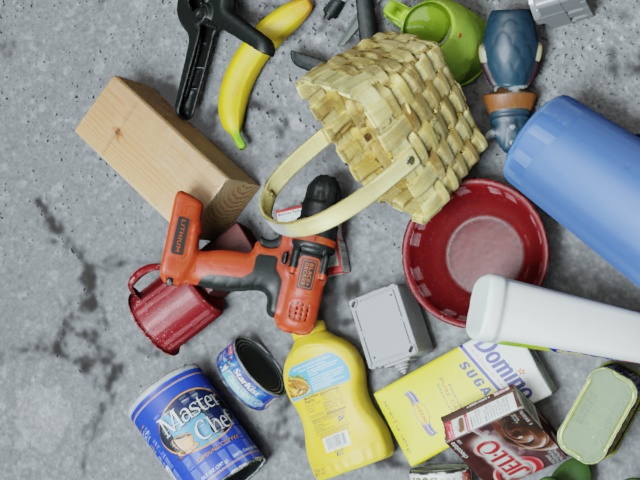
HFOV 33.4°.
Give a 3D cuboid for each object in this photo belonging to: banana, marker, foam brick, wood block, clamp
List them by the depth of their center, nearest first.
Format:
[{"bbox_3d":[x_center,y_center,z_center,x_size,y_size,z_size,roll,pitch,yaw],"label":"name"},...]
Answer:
[{"bbox_3d":[0.057,-0.203,1.231,0.171,0.039,0.120,44,113,13],"label":"clamp"},{"bbox_3d":[0.042,-0.312,1.257,0.020,0.020,0.121,39,101,20],"label":"marker"},{"bbox_3d":[-0.108,0.025,1.272,0.078,0.053,0.051,-38,72,7],"label":"foam brick"},{"bbox_3d":[-0.076,-0.209,1.291,0.070,0.037,0.198,27,96,15],"label":"banana"},{"bbox_3d":[-0.186,-0.099,1.299,0.206,0.090,0.091,43,103,19],"label":"wood block"},{"bbox_3d":[-0.139,-0.259,1.301,0.165,0.036,0.210,-37,58,30],"label":"clamp"}]

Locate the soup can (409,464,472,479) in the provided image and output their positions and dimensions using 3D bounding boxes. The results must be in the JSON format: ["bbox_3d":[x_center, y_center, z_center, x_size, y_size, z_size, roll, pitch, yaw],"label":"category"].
[{"bbox_3d":[0.133,0.296,1.149,0.069,0.068,0.102,-7,83,22],"label":"soup can"}]

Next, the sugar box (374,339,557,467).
[{"bbox_3d":[0.157,0.166,1.160,0.176,0.048,0.093,-33,76,19],"label":"sugar box"}]

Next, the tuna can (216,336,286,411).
[{"bbox_3d":[-0.079,0.155,1.238,0.034,0.086,0.086,-41,72,16],"label":"tuna can"}]

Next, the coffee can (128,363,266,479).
[{"bbox_3d":[-0.144,0.231,1.250,0.103,0.102,0.140,-43,72,14],"label":"coffee can"}]

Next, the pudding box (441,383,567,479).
[{"bbox_3d":[0.192,0.207,1.110,0.090,0.113,0.039,-30,36,18],"label":"pudding box"}]

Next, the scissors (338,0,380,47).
[{"bbox_3d":[0.100,-0.302,1.234,0.096,0.016,0.202,27,99,20],"label":"scissors"}]

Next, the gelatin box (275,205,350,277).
[{"bbox_3d":[-0.008,0.001,1.250,0.073,0.030,0.089,-12,81,22],"label":"gelatin box"}]

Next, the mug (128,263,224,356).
[{"bbox_3d":[-0.177,0.071,1.274,0.081,0.117,0.093,-37,30,11],"label":"mug"}]

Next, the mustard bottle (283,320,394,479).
[{"bbox_3d":[0.010,0.168,1.214,0.096,0.058,0.191,-25,77,25],"label":"mustard bottle"}]

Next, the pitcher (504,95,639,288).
[{"bbox_3d":[0.316,-0.046,1.073,0.243,0.149,0.145,40,115,22],"label":"pitcher"}]

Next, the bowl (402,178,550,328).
[{"bbox_3d":[0.173,0.016,1.159,0.162,0.055,0.162,-2,85,23],"label":"bowl"}]

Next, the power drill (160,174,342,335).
[{"bbox_3d":[-0.076,0.001,1.193,0.187,0.057,0.184,12,80,-2],"label":"power drill"}]

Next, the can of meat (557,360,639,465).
[{"bbox_3d":[0.287,0.176,1.085,0.057,0.083,0.102,29,97,22],"label":"can of meat"}]

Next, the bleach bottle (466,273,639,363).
[{"bbox_3d":[0.278,0.090,1.058,0.251,0.102,0.068,11,86,-1],"label":"bleach bottle"}]
